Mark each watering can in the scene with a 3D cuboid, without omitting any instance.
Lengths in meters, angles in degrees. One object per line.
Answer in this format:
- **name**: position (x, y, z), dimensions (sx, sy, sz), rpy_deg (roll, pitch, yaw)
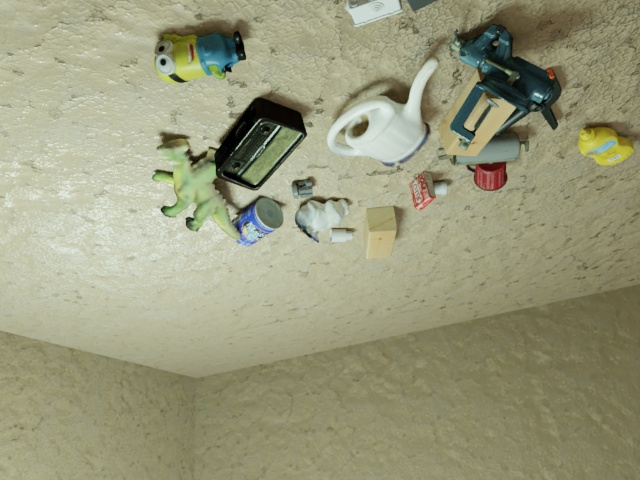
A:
- **watering can**: position (0.178, -0.276, 1.195), dimensions (0.343, 0.106, 0.223), rpy_deg (-28, 147, 37)

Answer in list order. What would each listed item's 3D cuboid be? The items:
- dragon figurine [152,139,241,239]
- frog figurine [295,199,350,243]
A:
- **dragon figurine**: position (-0.283, -0.139, 1.370), dimensions (0.240, 0.125, 0.405), rpy_deg (-31, 141, 24)
- **frog figurine**: position (0.005, -0.080, 1.586), dimensions (0.159, 0.124, 0.135), rpy_deg (-47, 135, -1)
